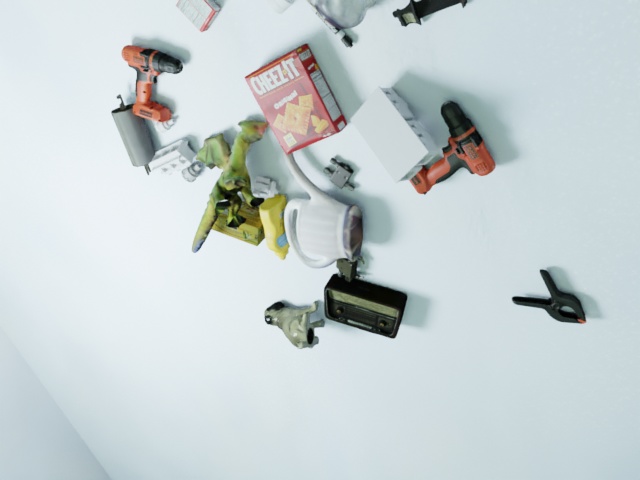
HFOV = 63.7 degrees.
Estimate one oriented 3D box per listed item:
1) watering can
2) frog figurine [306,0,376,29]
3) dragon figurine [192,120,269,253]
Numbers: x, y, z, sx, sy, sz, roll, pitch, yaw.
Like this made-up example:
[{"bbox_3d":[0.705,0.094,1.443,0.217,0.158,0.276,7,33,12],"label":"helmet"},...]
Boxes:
[{"bbox_3d":[0.004,-0.068,1.346,0.224,0.106,0.341,8,120,22],"label":"watering can"},{"bbox_3d":[0.059,-0.506,1.018,0.136,0.126,0.157,24,128,-33],"label":"frog figurine"},{"bbox_3d":[-0.271,-0.166,1.395,0.404,0.122,0.247,-39,59,28],"label":"dragon figurine"}]
